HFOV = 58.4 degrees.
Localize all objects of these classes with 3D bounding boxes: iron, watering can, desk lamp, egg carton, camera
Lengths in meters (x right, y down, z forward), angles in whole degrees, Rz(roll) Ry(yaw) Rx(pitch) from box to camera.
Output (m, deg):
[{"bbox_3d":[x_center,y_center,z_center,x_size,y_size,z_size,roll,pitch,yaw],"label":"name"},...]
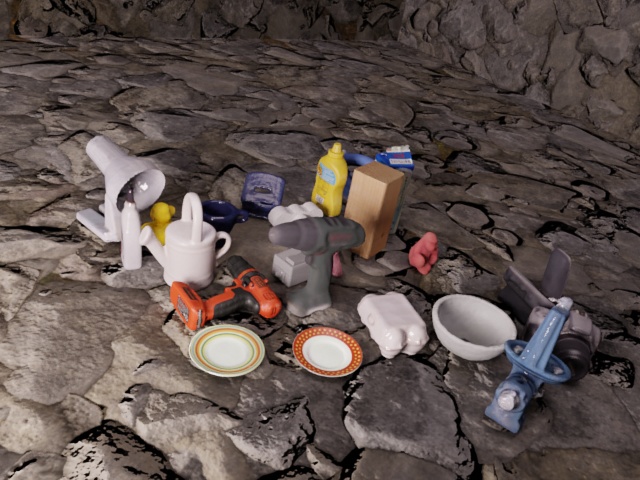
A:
[{"bbox_3d":[0.100,-0.182,1.603,0.257,0.141,0.119,27,35,25],"label":"iron"},{"bbox_3d":[-0.264,-0.001,1.138,0.173,0.194,0.100,-20,43,-41],"label":"watering can"},{"bbox_3d":[-0.436,-0.105,1.231,0.202,0.213,0.118,30,36,28],"label":"desk lamp"},{"bbox_3d":[0.140,0.163,1.125,0.107,0.069,0.150,-4,34,-23],"label":"egg carton"},{"bbox_3d":[0.486,0.203,1.142,0.143,0.101,0.137,19,32,12],"label":"camera"}]

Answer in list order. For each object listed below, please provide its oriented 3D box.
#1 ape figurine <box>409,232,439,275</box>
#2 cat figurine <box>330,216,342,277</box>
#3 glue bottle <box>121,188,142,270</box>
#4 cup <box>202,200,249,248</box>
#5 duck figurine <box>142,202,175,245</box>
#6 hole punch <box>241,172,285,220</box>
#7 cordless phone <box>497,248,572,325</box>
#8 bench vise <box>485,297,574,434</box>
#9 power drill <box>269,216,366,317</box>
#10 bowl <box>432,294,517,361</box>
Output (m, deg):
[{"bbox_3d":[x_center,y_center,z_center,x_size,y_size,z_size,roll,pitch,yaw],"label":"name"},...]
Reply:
[{"bbox_3d":[0.253,0.024,1.366,0.078,0.092,0.076,-6,35,-26],"label":"ape figurine"},{"bbox_3d":[0.012,0.005,1.294,0.067,0.118,0.127,-5,35,-25],"label":"cat figurine"},{"bbox_3d":[-0.385,-0.028,1.163,0.037,0.173,0.078,-6,35,-27],"label":"glue bottle"},{"bbox_3d":[-0.222,-0.031,1.297,0.118,0.095,0.091,0,33,-17],"label":"cup"},{"bbox_3d":[-0.360,-0.041,1.276,0.077,0.086,0.105,23,33,19],"label":"duck figurine"},{"bbox_3d":[-0.144,-0.113,1.461,0.108,0.091,0.101,9,31,-3],"label":"hole punch"},{"bbox_3d":[0.480,0.082,1.257,0.094,0.185,0.147,-6,35,-26],"label":"cordless phone"},{"bbox_3d":[0.374,0.213,0.973,0.121,0.220,0.208,19,32,13],"label":"bench vise"},{"bbox_3d":[-0.014,0.044,1.134,0.230,0.208,0.075,-16,41,-38],"label":"power drill"},{"bbox_3d":[0.296,0.185,1.135,0.167,0.075,0.167,8,31,-5],"label":"bowl"}]
